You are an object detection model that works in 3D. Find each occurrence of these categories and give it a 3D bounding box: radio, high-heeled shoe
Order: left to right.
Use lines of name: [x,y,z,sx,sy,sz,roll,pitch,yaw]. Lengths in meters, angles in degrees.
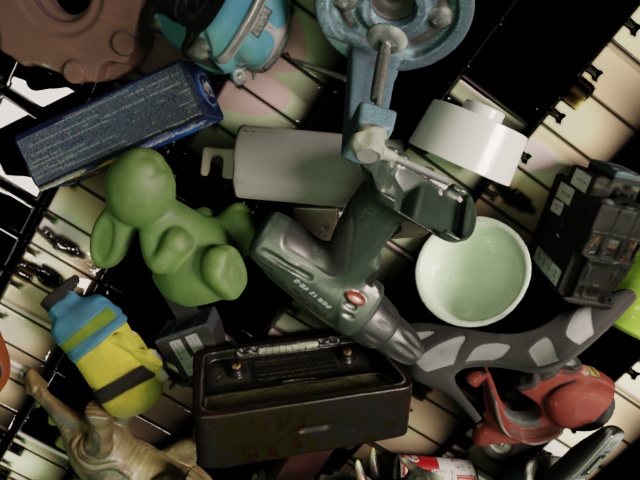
radio: [-0.026,0.168,0.601,0.230,0.131,0.073,-3,111,-15]
high-heeled shoe: [0.207,0.094,0.610,0.249,0.086,0.145,-40,65,11]

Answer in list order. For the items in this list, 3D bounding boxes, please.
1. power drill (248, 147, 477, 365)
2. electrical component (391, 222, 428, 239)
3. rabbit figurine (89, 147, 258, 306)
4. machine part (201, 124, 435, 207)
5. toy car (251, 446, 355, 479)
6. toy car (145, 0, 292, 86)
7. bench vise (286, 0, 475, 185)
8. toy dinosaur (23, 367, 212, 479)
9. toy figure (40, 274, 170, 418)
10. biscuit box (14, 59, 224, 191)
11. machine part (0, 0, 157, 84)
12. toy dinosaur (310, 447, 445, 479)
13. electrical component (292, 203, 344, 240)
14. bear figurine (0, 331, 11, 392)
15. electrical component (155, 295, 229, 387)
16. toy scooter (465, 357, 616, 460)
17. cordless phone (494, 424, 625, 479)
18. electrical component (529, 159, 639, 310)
power drill: [0.058,0.021,0.528,0.232,0.086,0.207,33,139,-8]
electrical component: [0.099,-0.016,0.587,0.094,0.063,0.021,-5,80,-7]
rabbit figurine: [-0.164,-0.023,0.570,0.159,0.121,0.170,-11,127,29]
machine part: [-0.002,-0.075,0.561,0.243,0.079,0.079,6,111,1]
toy car: [-0.022,0.287,0.714,0.089,0.053,0.202,22,114,-13]
toy car: [-0.082,-0.201,0.496,0.103,0.162,0.109,24,96,-48]
bench vise: [0.046,-0.152,0.438,0.129,0.240,0.223,16,153,-12]
toy dinosaur: [-0.212,0.329,0.716,0.471,0.105,0.198,38,116,-2]
toy figure: [-0.259,0.129,0.641,0.089,0.082,0.180,-43,99,-9]
biscuit box: [-0.205,-0.116,0.557,0.203,0.059,0.062,-20,97,10]
machine part: [-0.242,-0.241,0.518,0.179,0.056,0.179,1,110,3]
toy dinosaur: [0.043,0.409,0.707,0.192,0.131,0.404,52,147,23]
electrical component: [-0.003,-0.003,0.605,0.102,0.045,0.078,8,113,-1]
bear figurine: [-0.487,0.164,0.655,0.196,0.120,0.131,-15,106,13]
electrical component: [-0.157,0.113,0.656,0.075,0.048,0.119,-17,111,8]
toy scooter: [0.254,0.189,0.653,0.184,0.075,0.135,-32,109,18]
cordless phone: [0.305,0.286,0.659,0.146,0.089,0.184,20,115,-42]
electrical component: [0.276,-0.013,0.552,0.058,0.115,0.134,11,113,-4]
